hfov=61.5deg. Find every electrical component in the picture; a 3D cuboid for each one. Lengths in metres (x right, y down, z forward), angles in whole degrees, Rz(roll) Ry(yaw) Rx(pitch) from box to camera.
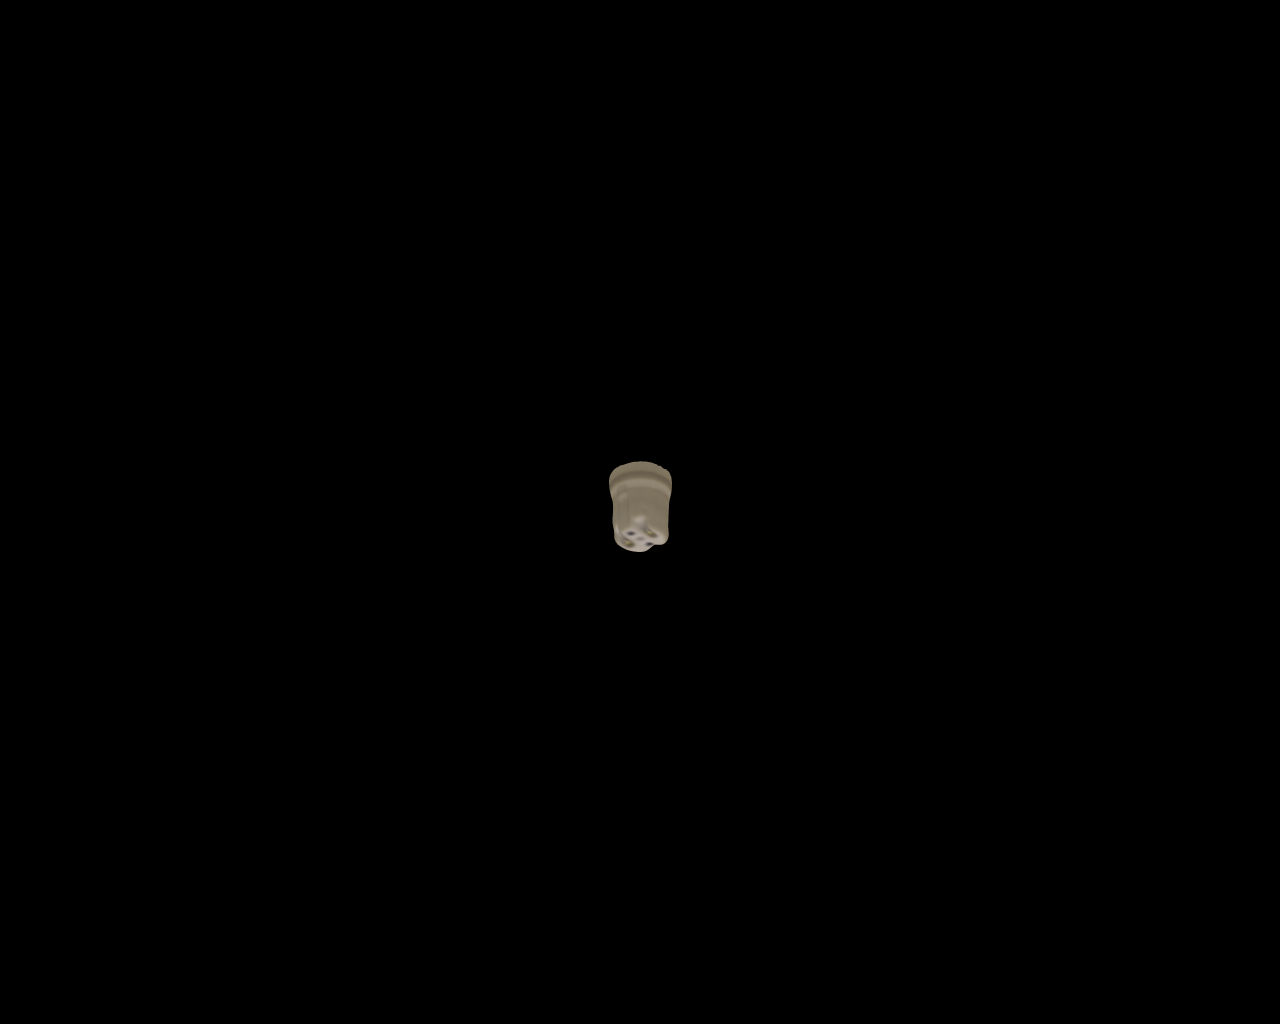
[{"bbox_3d":[0.001,-0.003,0.650,0.040,0.046,0.040,0,-30,0],"label":"electrical component"}]
